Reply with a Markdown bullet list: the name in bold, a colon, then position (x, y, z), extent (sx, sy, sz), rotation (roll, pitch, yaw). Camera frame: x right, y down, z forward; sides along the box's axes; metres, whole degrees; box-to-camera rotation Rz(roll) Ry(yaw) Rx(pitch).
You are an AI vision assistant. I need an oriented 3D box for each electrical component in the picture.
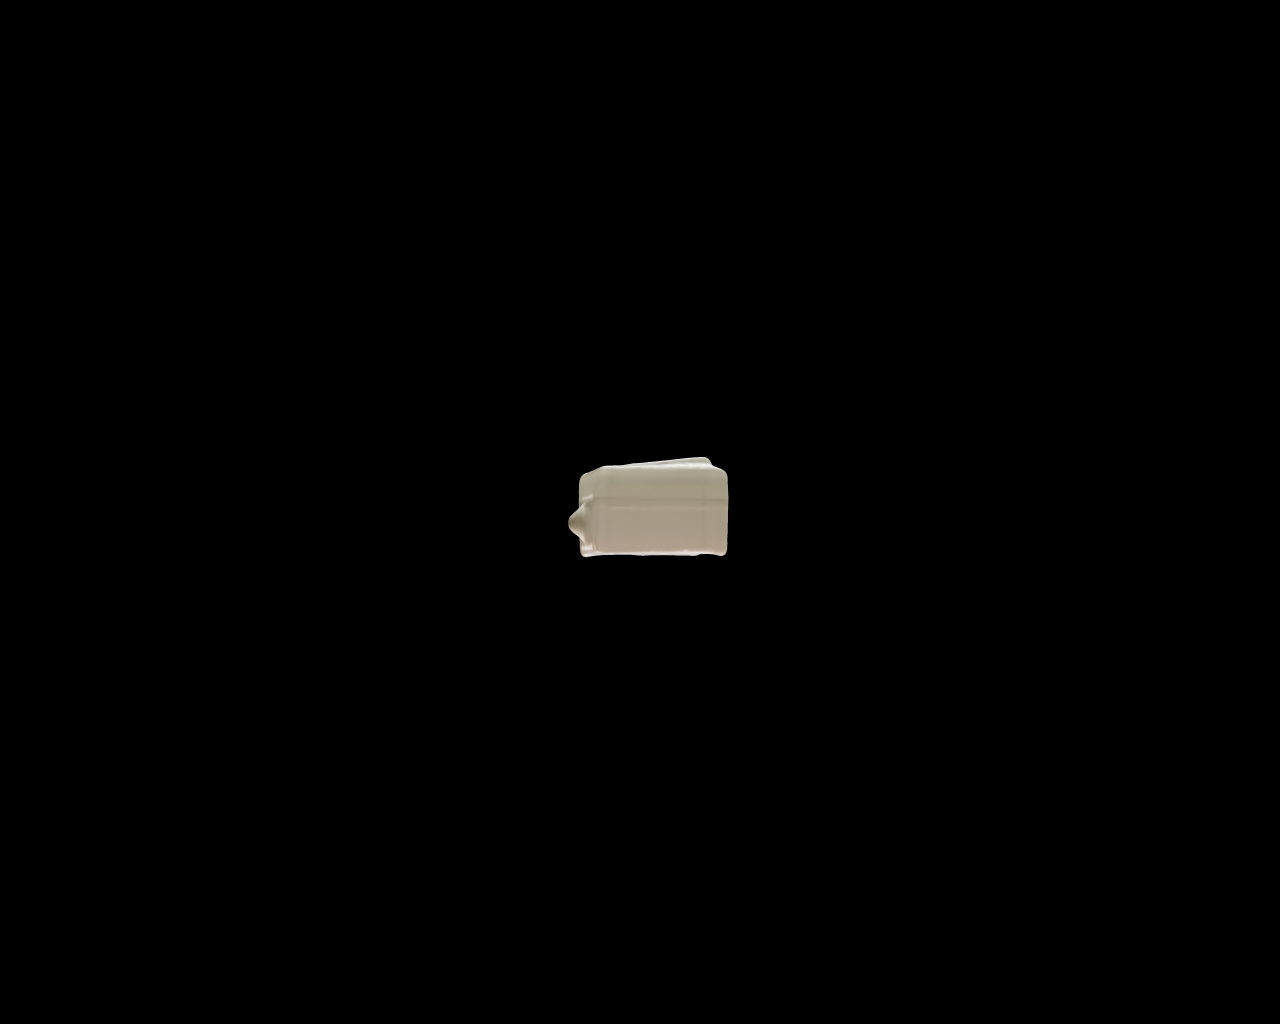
- **electrical component**: position (0.001, -0.003, 0.650), extent (0.096, 0.061, 0.061), rotation (1, -4, -15)
